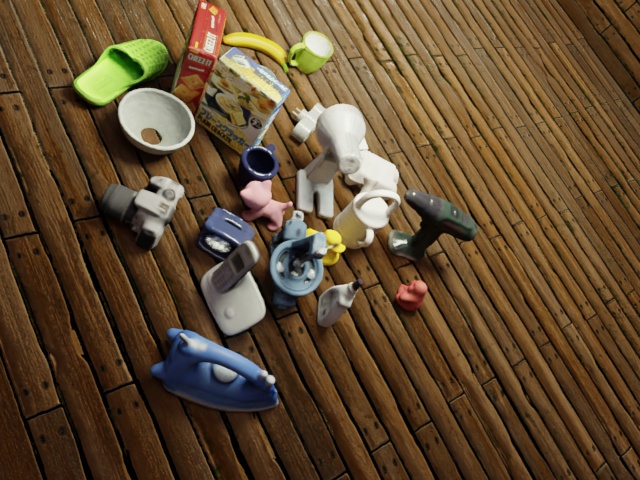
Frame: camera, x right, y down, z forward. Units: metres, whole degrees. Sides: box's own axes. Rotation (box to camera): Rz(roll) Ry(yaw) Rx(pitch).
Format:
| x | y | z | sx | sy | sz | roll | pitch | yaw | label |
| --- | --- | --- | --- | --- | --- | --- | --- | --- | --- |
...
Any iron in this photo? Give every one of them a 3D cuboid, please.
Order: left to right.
| x | y | z | sx | sy | sz | roll | pitch | yaw | label |
| --- | --- | --- | --- | --- | --- | --- | --- | --- | --- |
| -0.169 | 0.242 | 1.059 | 0.259 | 0.141 | 0.118 | 26 | 53 | -14 | iron |

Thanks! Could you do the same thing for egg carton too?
| x | y | z | sx | sy | sz | roll | pitch | yaw | label |
| --- | --- | --- | --- | --- | --- | --- | --- | --- | --- |
| 0.139 | -0.171 | 1.521 | 0.150 | 0.069 | 0.107 | 24 | 54 | -15 | egg carton |

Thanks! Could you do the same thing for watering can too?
| x | y | z | sx | sy | sz | roll | pitch | yaw | label |
| --- | --- | --- | --- | --- | --- | --- | --- | --- | --- |
| 0.114 | -0.071 | 1.369 | 0.101 | 0.193 | 0.172 | -6 | 66 | -32 | watering can |

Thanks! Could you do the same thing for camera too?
| x | y | z | sx | sy | sz | roll | pitch | yaw | label |
| --- | --- | --- | --- | --- | --- | --- | --- | --- | --- |
| -0.363 | -0.077 | 1.161 | 0.137 | 0.100 | 0.143 | 26 | 53 | -14 | camera |

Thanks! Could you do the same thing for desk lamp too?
| x | y | z | sx | sy | sz | roll | pitch | yaw | label |
| --- | --- | --- | --- | --- | --- | --- | --- | --- | --- |
| 0.033 | -0.191 | 1.380 | 0.118 | 0.213 | 0.203 | 13 | 57 | -23 | desk lamp |

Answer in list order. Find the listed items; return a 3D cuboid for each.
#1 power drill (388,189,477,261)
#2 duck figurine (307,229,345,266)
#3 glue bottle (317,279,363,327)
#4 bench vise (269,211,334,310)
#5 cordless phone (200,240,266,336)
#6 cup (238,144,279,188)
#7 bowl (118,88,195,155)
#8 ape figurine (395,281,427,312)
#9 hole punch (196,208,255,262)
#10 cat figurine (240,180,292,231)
| x | y | z | sx | sy | sz | roll | pitch | yaw | label |
| --- | --- | --- | --- | --- | --- | --- | --- | --- | --- |
| 0.260 | -0.032 | 1.419 | 0.230 | 0.208 | 0.075 | 16 | 56 | -20 | power drill |
| 0.012 | 0.005 | 1.336 | 0.104 | 0.086 | 0.078 | 38 | 51 | -5 | duck figurine |
| 0.046 | 0.125 | 1.229 | 0.037 | 0.172 | 0.078 | 18 | 55 | -19 | glue bottle |
| -0.051 | 0.018 | 1.206 | 0.122 | 0.219 | 0.207 | -3 | 65 | -31 | bench vise |
| -0.154 | 0.093 | 1.127 | 0.094 | 0.184 | 0.147 | -21 | 75 | -36 | cordless phone |
| -0.148 | -0.168 | 1.340 | 0.092 | 0.094 | 0.118 | 35 | 52 | -7 | cup |
| -0.369 | -0.251 | 1.276 | 0.168 | 0.074 | 0.167 | 14 | 57 | -22 | bowl |
| 0.226 | 0.127 | 1.382 | 0.078 | 0.092 | 0.076 | -12 | 69 | -34 | ape figurine |
| -0.198 | -0.018 | 1.227 | 0.109 | 0.091 | 0.101 | 31 | 52 | -10 | hole punch |
| -0.125 | -0.088 | 1.292 | 0.128 | 0.117 | 0.067 | 19 | 55 | -19 | cat figurine |
